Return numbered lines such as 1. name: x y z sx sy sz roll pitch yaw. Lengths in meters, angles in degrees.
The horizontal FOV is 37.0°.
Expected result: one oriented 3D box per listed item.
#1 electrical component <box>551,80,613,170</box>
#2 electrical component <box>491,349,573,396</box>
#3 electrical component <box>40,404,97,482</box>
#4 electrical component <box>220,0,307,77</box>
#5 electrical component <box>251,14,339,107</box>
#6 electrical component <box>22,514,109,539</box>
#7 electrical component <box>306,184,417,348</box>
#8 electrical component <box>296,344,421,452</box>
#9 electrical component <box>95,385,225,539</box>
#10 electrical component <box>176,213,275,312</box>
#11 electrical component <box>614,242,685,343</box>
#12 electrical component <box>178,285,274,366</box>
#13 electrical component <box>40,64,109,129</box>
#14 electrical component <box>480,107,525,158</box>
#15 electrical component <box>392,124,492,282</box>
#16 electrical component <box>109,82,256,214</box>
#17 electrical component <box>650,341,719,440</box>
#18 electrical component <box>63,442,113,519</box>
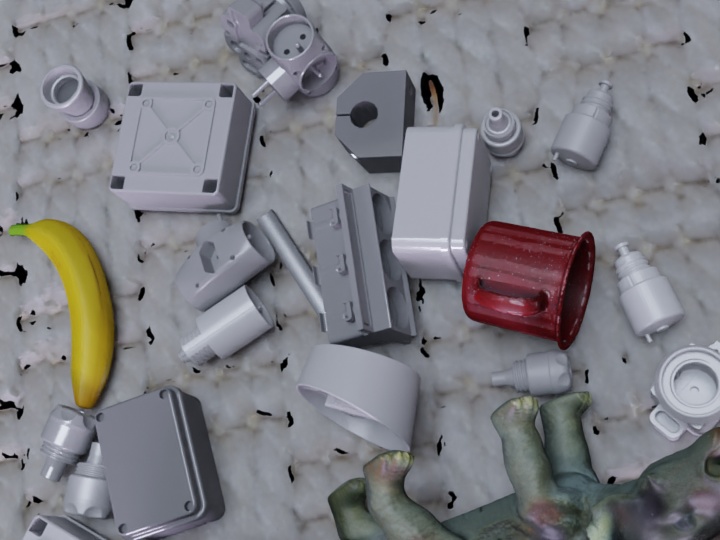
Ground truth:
1. electrical component: 0.186 -0.118 0.879 0.040 0.040 0.078 22 82 20
2. electrical component: 0.133 0.082 0.840 0.061 0.035 0.035 -9 72 16
3. electrical component: -0.254 0.150 0.924 0.043 0.043 0.062 19 82 20
4. electrical component: -0.085 -0.222 0.970 0.058 0.078 0.057 33 67 22
5. electrical component: -0.063 -0.175 0.945 0.079 0.077 0.044 -43 68 1
6. electrical component: -0.237 0.271 0.877 0.109 0.056 0.108 24 82 20
7. electrical component: 0.000 0.000 0.881 0.063 0.079 0.121 -18 70 26
8. electrical component: -0.001 0.098 0.840 0.099 0.099 0.064 10 71 18
9. electrical component: -0.166 0.160 0.889 0.078 0.057 0.113 -20 70 9
10. electrical component: -0.121 -0.016 0.932 0.077 0.043 0.079 -37 50 16
11. electrical component: 0.219 0.015 0.831 0.040 0.040 0.078 -25 70 8
12. electrical component: -0.119 0.053 0.913 0.081 0.043 0.043 -34 69 4
13. electrical component: -0.267 -0.161 1.010 0.045 0.055 0.045 -4 74 15
14. electrical component: 0.116 -0.117 0.886 0.035 0.061 0.035 -4 74 14
15. electrical component: 0.068 -0.053 0.869 0.057 0.078 0.113 1 70 18
16. electrical component: -0.158 -0.110 0.964 0.109 0.056 0.108 3 75 16
17. electrical component: 0.247 0.087 0.794 0.058 0.057 0.078 41 88 22
18. electrical component: -0.224 0.177 0.908 0.043 0.043 0.062 4 74 17
